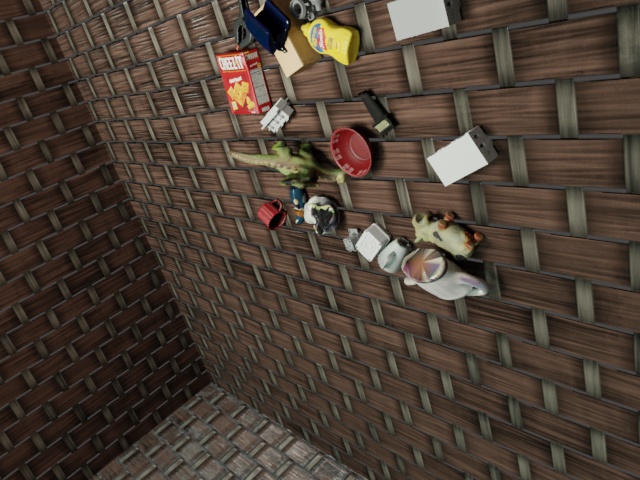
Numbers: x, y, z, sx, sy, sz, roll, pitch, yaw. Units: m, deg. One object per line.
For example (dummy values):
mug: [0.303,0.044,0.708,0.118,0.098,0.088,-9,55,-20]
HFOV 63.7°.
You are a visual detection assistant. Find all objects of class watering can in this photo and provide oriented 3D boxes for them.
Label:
watering can: [0.326,0.108,1.524,0.222,0.105,0.347,32,162,-33]

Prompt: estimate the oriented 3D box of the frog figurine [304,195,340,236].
frog figurine: [0.006,-0.092,1.821,0.137,0.122,0.160,52,-178,-9]

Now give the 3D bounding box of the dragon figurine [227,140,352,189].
dragon figurine: [-0.093,-0.228,1.638,0.247,0.410,0.120,-108,20,-65]
